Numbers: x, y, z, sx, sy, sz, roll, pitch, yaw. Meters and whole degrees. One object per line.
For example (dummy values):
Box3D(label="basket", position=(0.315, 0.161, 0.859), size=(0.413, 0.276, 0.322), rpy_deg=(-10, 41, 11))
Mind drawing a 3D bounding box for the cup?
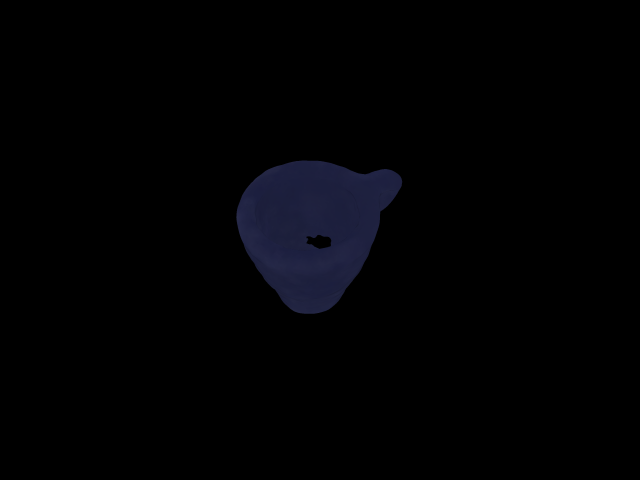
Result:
Box3D(label="cup", position=(0.004, 0.001, 0.400), size=(0.118, 0.095, 0.091), rpy_deg=(-27, 57, -19))
